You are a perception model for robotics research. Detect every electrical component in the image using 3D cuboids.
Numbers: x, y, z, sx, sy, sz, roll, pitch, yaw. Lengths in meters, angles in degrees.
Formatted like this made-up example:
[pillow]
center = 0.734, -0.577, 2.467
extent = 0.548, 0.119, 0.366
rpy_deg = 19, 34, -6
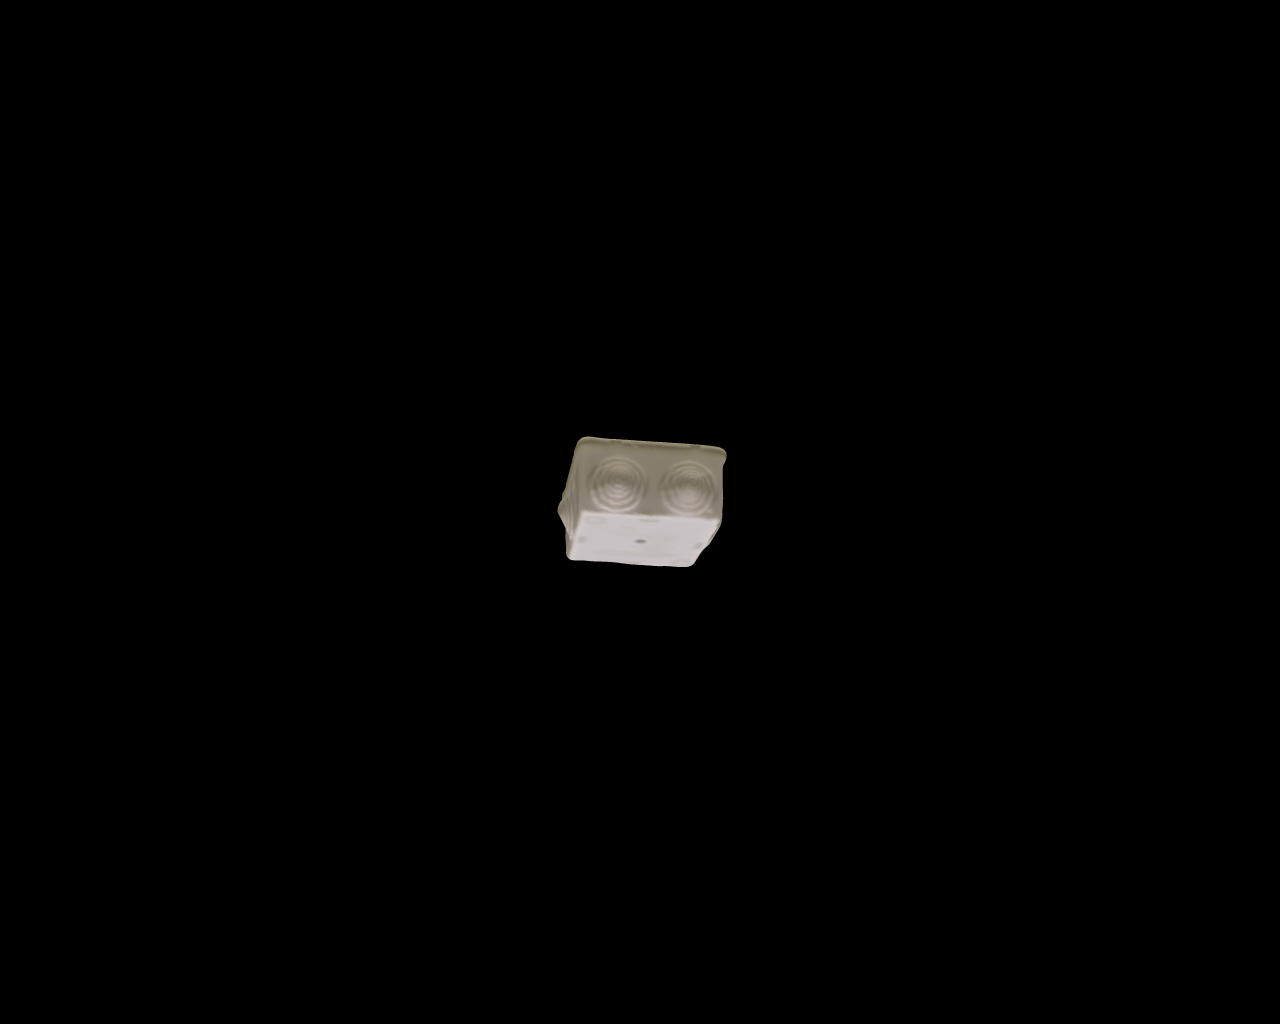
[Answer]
[electrical component]
center = 0.001, -0.003, 0.650
extent = 0.100, 0.048, 0.099
rpy_deg = 4, -23, -9
